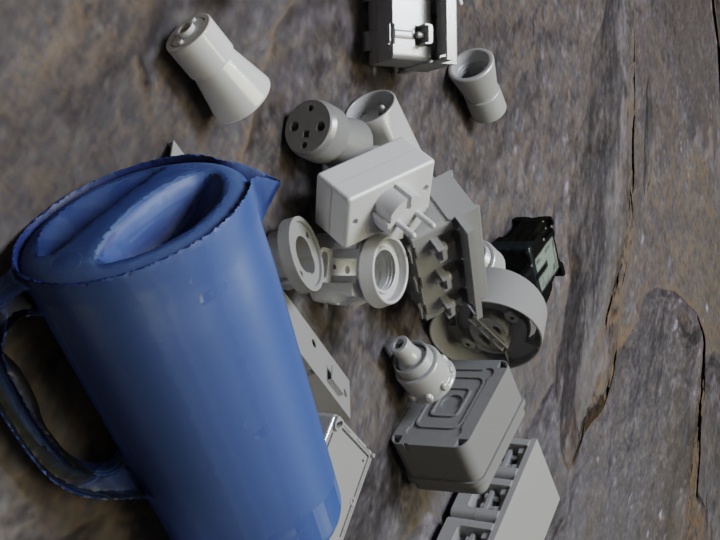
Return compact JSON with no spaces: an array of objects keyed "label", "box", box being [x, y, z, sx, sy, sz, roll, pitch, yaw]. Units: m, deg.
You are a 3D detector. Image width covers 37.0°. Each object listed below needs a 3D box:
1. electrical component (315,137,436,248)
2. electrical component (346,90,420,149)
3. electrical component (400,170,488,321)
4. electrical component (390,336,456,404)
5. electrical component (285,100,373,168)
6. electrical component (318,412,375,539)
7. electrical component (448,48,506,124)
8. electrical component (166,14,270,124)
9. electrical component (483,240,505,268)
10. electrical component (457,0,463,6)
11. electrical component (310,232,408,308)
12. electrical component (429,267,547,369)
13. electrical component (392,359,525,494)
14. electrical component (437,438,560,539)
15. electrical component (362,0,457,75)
[{"label":"electrical component","box":[0.023,-0.048,0.786,0.083,0.076,0.047,-27,141,-30]},{"label":"electrical component","box":[0.016,-0.089,0.857,0.077,0.043,0.079,60,43,-37]},{"label":"electrical component","box":[0.063,-0.015,0.875,0.063,0.078,0.121,-27,145,-9]},{"label":"electrical component","box":[0.048,0.080,0.907,0.062,0.048,0.048,50,50,-36]},{"label":"electrical component","box":[-0.023,-0.098,0.796,0.055,0.045,0.045,19,75,-55]},{"label":"electrical component","box":[-0.042,0.153,0.753,0.061,0.061,0.096,53,48,-43]},{"label":"electrical component","box":[0.113,-0.169,1.008,0.065,0.044,0.044,58,45,-46]},{"label":"electrical component","box":[-0.094,-0.132,0.693,0.065,0.044,0.044,50,50,-39]},{"label":"electrical component","box":[0.106,-0.009,0.995,0.062,0.043,0.043,38,59,-49]},{"label":"electrical component","box":[0.081,-0.272,0.952,0.083,0.047,0.075,-58,135,-39]},{"label":"electrical component","box":[0.000,0.000,0.820,0.078,0.057,0.058,13,79,-56]},{"label":"electrical component","box":[0.118,0.047,0.967,0.064,0.099,0.099,-60,137,-46]},{"label":"electrical component","box":[0.088,0.135,0.937,0.113,0.078,0.057,-53,129,-42]},{"label":"electrical component","box":[0.126,0.240,1.009,0.150,0.062,0.089,-57,134,-40]},{"label":"electrical component","box":[0.040,-0.225,0.868,0.063,0.079,0.121,-2,92,-28]}]
